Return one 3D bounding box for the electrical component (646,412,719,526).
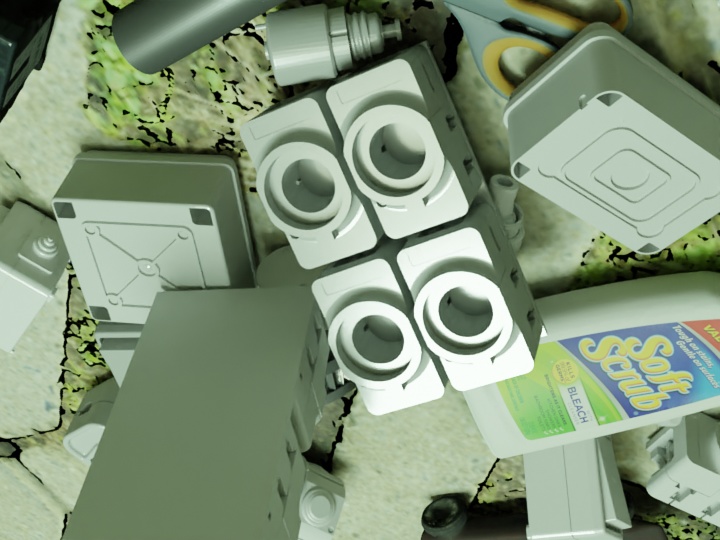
[{"bbox_3d":[0.255,0.141,0.754,0.089,0.050,0.055,25,133,-9],"label":"electrical component"}]

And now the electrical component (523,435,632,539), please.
[{"bbox_3d":[0.152,0.143,0.757,0.061,0.096,0.062,-11,157,23],"label":"electrical component"}]

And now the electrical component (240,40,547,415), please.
[{"bbox_3d":[0.020,-0.019,0.610,0.105,0.060,0.186,-19,104,22],"label":"electrical component"}]

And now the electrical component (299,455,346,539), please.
[{"bbox_3d":[-0.053,0.189,0.856,0.051,0.080,0.080,29,132,-20],"label":"electrical component"}]

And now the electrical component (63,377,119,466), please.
[{"bbox_3d":[-0.177,0.131,0.847,0.054,0.059,0.095,-29,120,33],"label":"electrical component"}]

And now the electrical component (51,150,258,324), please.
[{"bbox_3d":[-0.130,-0.019,0.699,0.109,0.056,0.108,3,132,11],"label":"electrical component"}]

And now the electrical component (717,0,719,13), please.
[{"bbox_3d":[0.207,-0.135,0.519,0.065,0.044,0.044,-21,124,35],"label":"electrical component"}]

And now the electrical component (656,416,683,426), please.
[{"bbox_3d":[0.189,0.085,0.730,0.061,0.035,0.035,11,133,8],"label":"electrical component"}]

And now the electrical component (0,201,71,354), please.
[{"bbox_3d":[-0.239,0.000,0.740,0.061,0.061,0.096,32,131,-16],"label":"electrical component"}]

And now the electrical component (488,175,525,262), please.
[{"bbox_3d":[0.079,-0.027,0.649,0.048,0.048,0.062,15,126,1],"label":"electrical component"}]

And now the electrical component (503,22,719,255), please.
[{"bbox_3d":[0.140,-0.068,0.572,0.113,0.057,0.078,27,134,-26],"label":"electrical component"}]

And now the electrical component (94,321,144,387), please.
[{"bbox_3d":[-0.142,0.062,0.773,0.062,0.061,0.096,-2,131,15],"label":"electrical component"}]

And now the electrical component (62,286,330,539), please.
[{"bbox_3d":[-0.084,0.096,0.625,0.105,0.186,0.060,-2,131,12],"label":"electrical component"}]

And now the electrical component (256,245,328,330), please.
[{"bbox_3d":[0.000,0.000,0.687,0.138,0.052,0.073,0,132,15],"label":"electrical component"}]

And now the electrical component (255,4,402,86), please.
[{"bbox_3d":[-0.017,-0.125,0.585,0.078,0.040,0.040,-8,130,3],"label":"electrical component"}]
